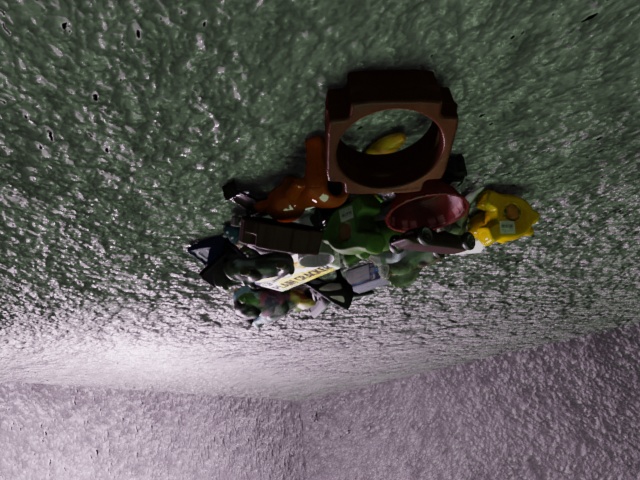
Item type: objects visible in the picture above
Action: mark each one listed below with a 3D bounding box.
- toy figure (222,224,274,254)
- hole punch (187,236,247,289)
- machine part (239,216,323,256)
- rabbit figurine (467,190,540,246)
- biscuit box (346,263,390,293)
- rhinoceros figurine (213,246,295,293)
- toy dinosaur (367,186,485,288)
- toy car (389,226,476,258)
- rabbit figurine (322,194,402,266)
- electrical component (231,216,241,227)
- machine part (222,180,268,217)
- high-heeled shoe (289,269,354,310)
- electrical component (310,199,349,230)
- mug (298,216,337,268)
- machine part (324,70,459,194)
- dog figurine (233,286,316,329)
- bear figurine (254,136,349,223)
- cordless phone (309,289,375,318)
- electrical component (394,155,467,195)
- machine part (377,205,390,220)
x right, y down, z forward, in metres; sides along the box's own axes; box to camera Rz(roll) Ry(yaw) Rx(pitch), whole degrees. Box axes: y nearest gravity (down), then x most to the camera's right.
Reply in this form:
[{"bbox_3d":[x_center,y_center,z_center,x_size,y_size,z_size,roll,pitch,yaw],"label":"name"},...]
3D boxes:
[{"bbox_3d":[-0.156,-0.001,1.252,0.154,0.058,0.064,17,103,-40],"label":"toy figure"},{"bbox_3d":[-0.247,0.041,1.307,0.116,0.092,0.142,-38,150,-3],"label":"hole punch"},{"bbox_3d":[-0.080,-0.008,1.074,0.179,0.056,0.179,11,-176,-1],"label":"machine part"},{"bbox_3d":[0.413,-0.049,1.243,0.162,0.122,0.173,-10,171,-14],"label":"rabbit figurine"},{"bbox_3d":[0.176,0.093,1.523,0.203,0.059,0.062,-20,151,29],"label":"biscuit box"},{"bbox_3d":[-0.154,0.065,1.239,0.190,0.073,0.112,-14,156,0],"label":"rhinoceros figurine"},{"bbox_3d":[0.264,0.004,1.298,0.405,0.131,0.192,-30,158,34],"label":"toy dinosaur"},{"bbox_3d":[0.224,0.001,1.074,0.202,0.053,0.089,7,165,-38],"label":"toy car"},{"bbox_3d":[0.099,-0.003,1.119,0.170,0.121,0.159,8,150,-44],"label":"rabbit figurine"},{"bbox_3d":[-0.159,-0.038,1.167,0.063,0.021,0.094,7,179,-21],"label":"electrical component"},{"bbox_3d":[-0.143,-0.079,1.101,0.084,0.039,0.138,-7,158,32],"label":"machine part"},{"bbox_3d":[-0.027,0.149,1.497,0.249,0.145,0.086,-16,153,18],"label":"high-heeled shoe"},{"bbox_3d":[0.045,-0.057,1.175,0.119,0.048,0.074,-16,161,-20],"label":"electrical component"},{"bbox_3d":[-0.003,-0.004,1.217,0.110,0.107,0.080,-14,155,9],"label":"mug"},{"bbox_3d":[0.108,-0.170,0.864,0.202,0.087,0.200,-3,144,-2],"label":"machine part"},{"bbox_3d":[-0.123,0.175,1.587,0.219,0.108,0.191,-19,150,17],"label":"dog figurine"},{"bbox_3d":[-0.030,-0.103,1.021,0.120,0.132,0.196,15,166,-36],"label":"bear figurine"},{"bbox_3d":[0.066,0.181,1.671,0.184,0.089,0.146,-1,155,-20],"label":"cordless phone"},{"bbox_3d":[0.206,-0.123,1.065,0.134,0.058,0.115,3,152,-18],"label":"electrical component"},{"bbox_3d":[0.174,-0.046,1.202,0.243,0.079,0.079,-25,150,35],"label":"machine part"}]
